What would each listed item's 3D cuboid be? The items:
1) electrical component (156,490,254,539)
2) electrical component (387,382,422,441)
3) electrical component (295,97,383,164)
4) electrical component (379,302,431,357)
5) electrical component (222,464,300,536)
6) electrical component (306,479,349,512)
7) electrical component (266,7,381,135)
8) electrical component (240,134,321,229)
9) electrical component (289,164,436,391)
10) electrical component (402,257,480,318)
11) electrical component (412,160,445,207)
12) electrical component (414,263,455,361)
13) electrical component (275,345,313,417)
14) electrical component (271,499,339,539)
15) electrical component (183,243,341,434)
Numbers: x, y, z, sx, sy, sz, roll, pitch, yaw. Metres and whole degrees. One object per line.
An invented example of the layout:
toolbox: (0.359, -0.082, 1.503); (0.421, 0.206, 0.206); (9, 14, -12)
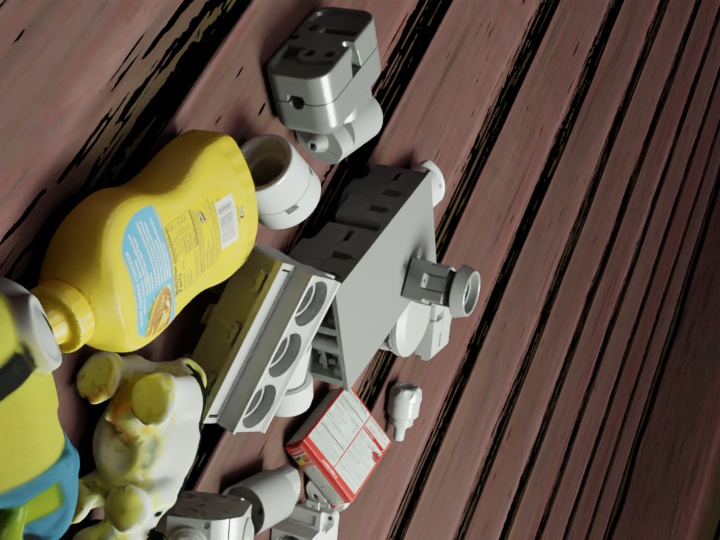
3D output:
electrical component: (-0.114, 0.190, 0.757); (0.080, 0.080, 0.051); (-3, 98, -66)
electrical component: (0.045, 0.152, 1.146); (0.035, 0.035, 0.061); (-23, 124, -62)
electrical component: (-0.019, -0.112, 0.860); (0.081, 0.043, 0.043); (-43, 139, -52)
electrical component: (0.034, 0.040, 1.043); (0.080, 0.051, 0.080); (-42, 138, -53)
electrical component: (-0.076, 0.187, 0.881); (0.081, 0.043, 0.043); (-10, 111, -65)
electrical component: (-0.020, 0.194, 1.010); (0.055, 0.045, 0.045); (-49, 144, -47)
electrical component: (-0.025, -0.148, 0.814); (0.095, 0.054, 0.059); (-57, 149, -38)
electrical component: (-0.062, -0.065, 0.775); (0.055, 0.055, 0.047); (-68, 151, -21)
electrical component: (0.000, 0.000, 0.936); (0.186, 0.060, 0.105); (-52, 146, -44)
electrical component: (0.074, 0.015, 0.960); (0.066, 0.055, 0.048); (23, 81, -66)
electrical component: (0.057, -0.077, 1.046); (0.081, 0.043, 0.043); (-41, 138, -54)
electrical component: (0.065, 0.039, 1.113); (0.056, 0.050, 0.089); (-32, 131, -58)
electrical component: (-0.060, 0.083, 0.863); (0.045, 0.045, 0.055); (-44, 140, -51)
electrical component: (-0.049, 0.244, 0.972); (0.064, 0.042, 0.081); (-29, 128, -61)
electrical component: (-0.075, 0.047, 0.760); (0.121, 0.063, 0.079); (-63, 155, 5)
